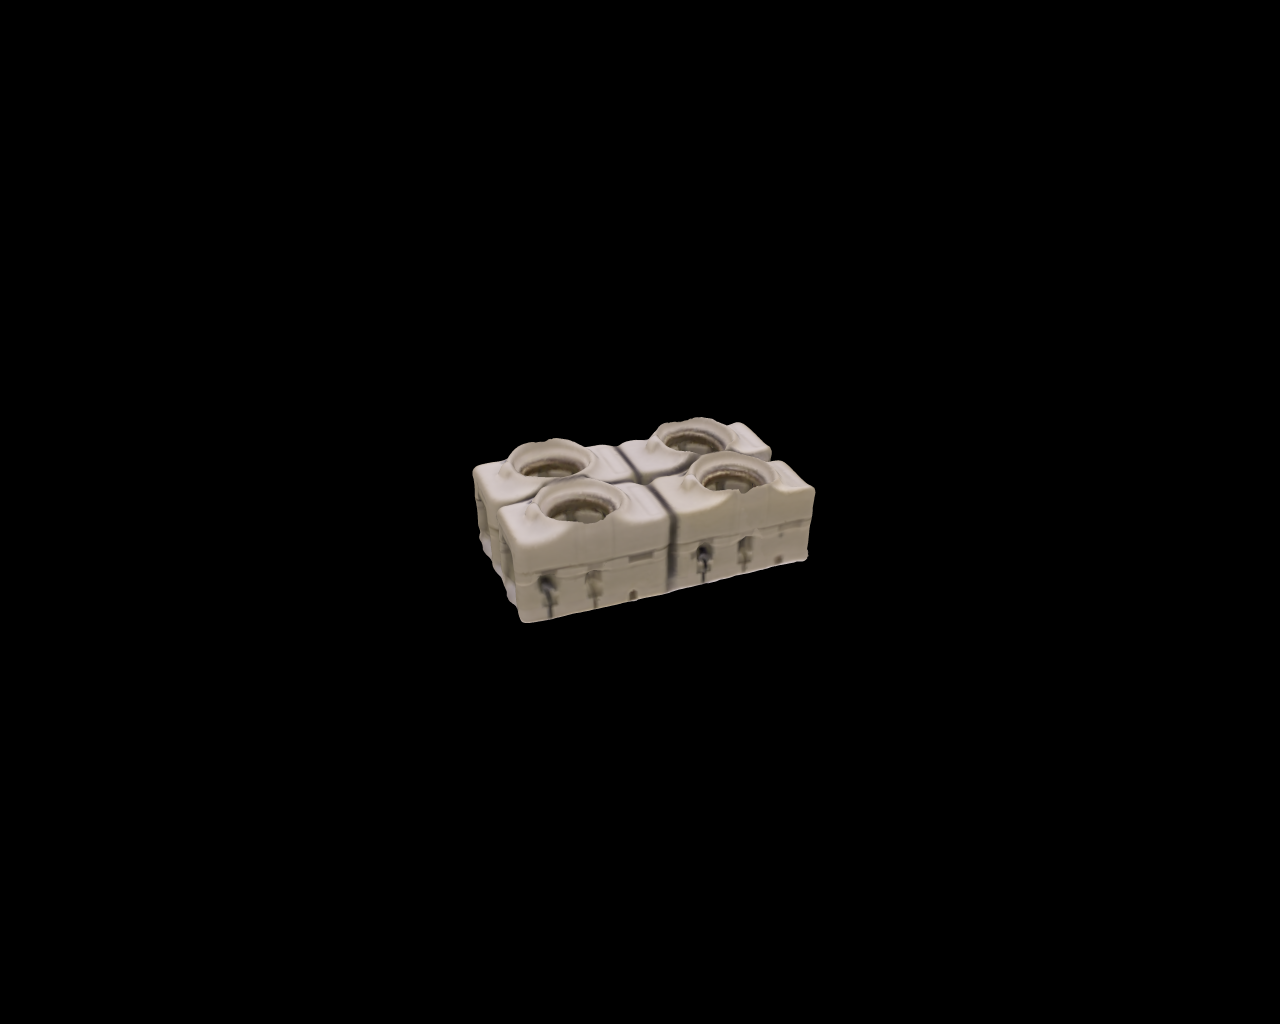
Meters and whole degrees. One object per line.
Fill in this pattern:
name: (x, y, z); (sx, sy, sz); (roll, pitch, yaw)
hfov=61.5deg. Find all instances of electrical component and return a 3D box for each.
electrical component: (0.001, -0.003, 0.650); (0.186, 0.060, 0.105); (-11, 32, -18)
